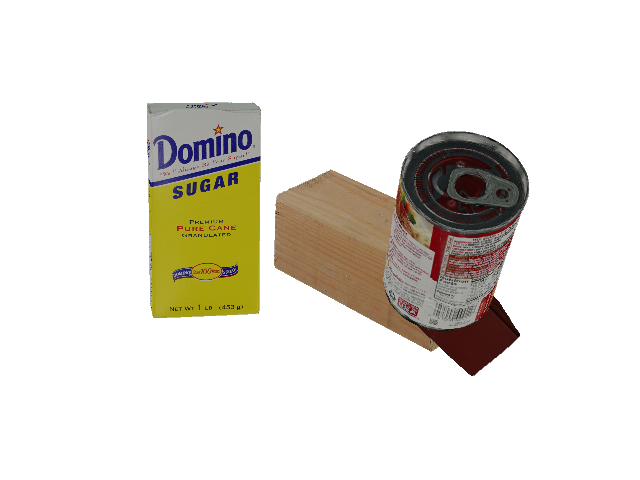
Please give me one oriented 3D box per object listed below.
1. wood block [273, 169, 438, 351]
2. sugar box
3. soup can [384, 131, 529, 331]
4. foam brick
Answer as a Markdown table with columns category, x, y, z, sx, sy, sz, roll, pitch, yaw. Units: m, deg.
| category | x | y | z | sx | sy | sz | roll | pitch | yaw |
| --- | --- | --- | --- | --- | --- | --- | --- | --- | --- |
| wood block | 0.058 | 0.016 | 1.069 | 0.206 | 0.091 | 0.090 | 27 | 39 | 34 |
| sugar box | -0.097 | -0.026 | 0.893 | 0.093 | 0.176 | 0.048 | -2 | 16 | -12 |
| soup can | 0.073 | -0.002 | 0.600 | 0.068 | 0.068 | 0.102 | 0 | -36 | -4 |
| foam brick | 0.106 | 0.055 | 0.822 | 0.078 | 0.051 | 0.053 | 43 | 11 | -27 |
